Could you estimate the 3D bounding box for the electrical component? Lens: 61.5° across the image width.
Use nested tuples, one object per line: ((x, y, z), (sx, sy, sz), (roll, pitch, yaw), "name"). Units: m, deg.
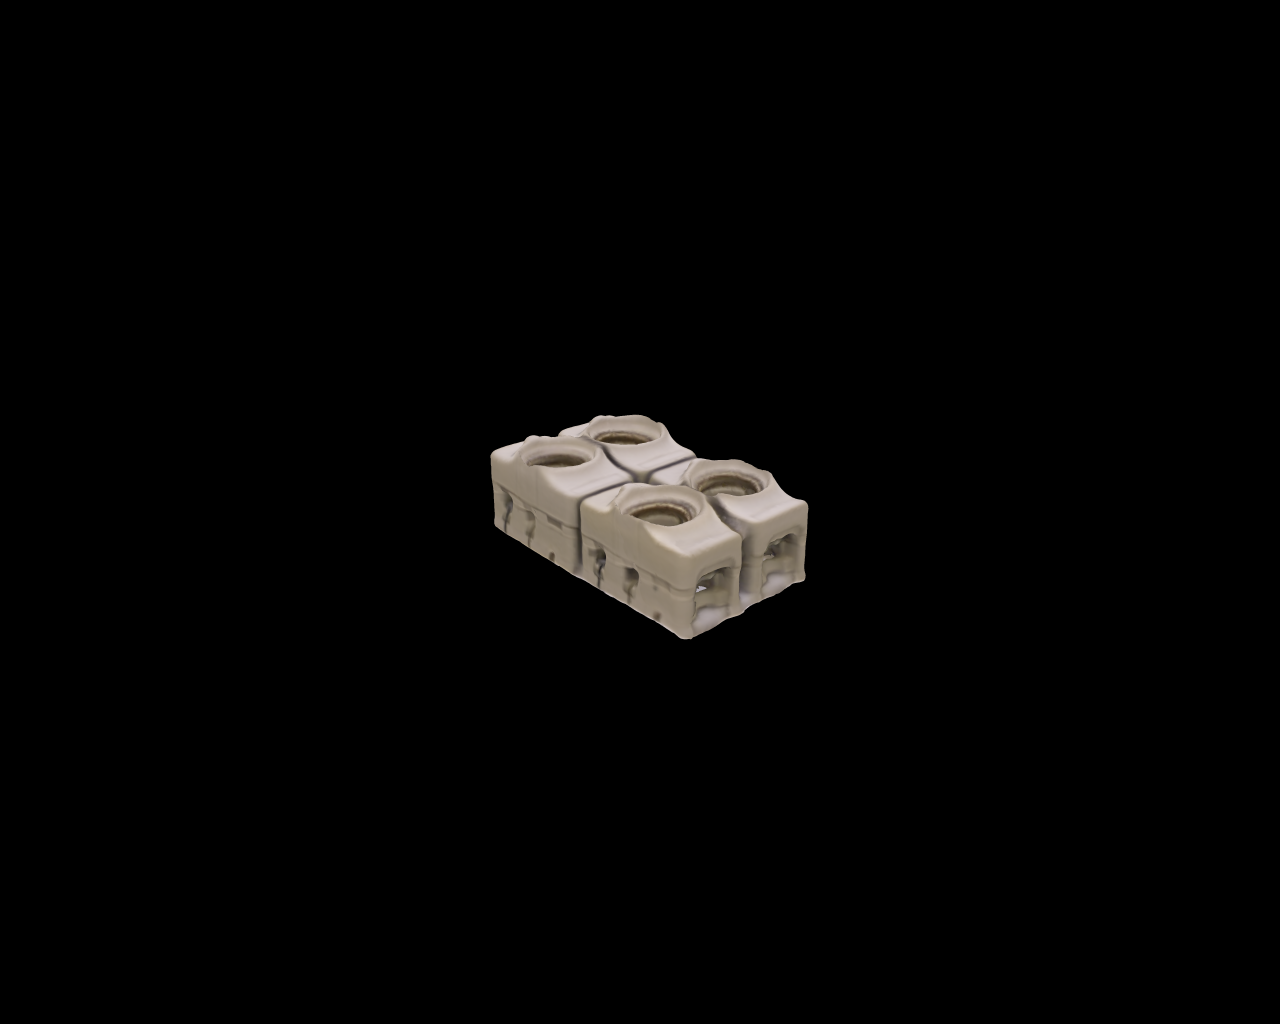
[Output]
((0.001, -0.003, 0.650), (0.105, 0.060, 0.186), (-21, 33, -36), "electrical component")
